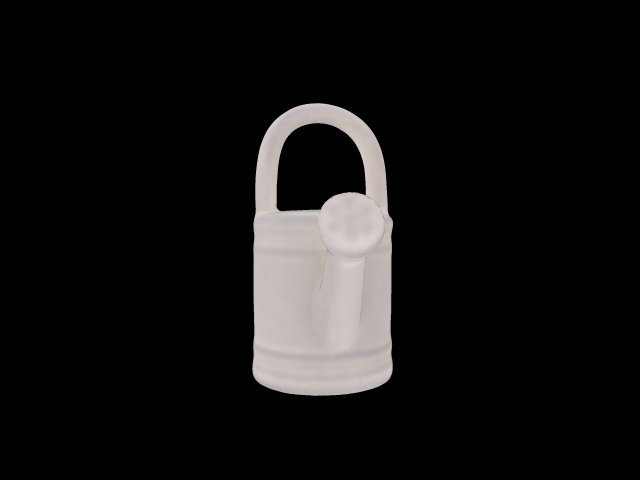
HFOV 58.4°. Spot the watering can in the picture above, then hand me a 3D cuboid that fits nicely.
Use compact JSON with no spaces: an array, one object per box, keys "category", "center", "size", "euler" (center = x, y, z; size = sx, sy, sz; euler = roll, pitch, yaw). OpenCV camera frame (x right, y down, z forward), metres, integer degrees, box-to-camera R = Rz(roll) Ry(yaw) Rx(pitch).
[{"category":"watering can","center":[0.006,0.001,0.401],"size":[0.101,0.194,0.172],"euler":[-2,4,-32]}]
